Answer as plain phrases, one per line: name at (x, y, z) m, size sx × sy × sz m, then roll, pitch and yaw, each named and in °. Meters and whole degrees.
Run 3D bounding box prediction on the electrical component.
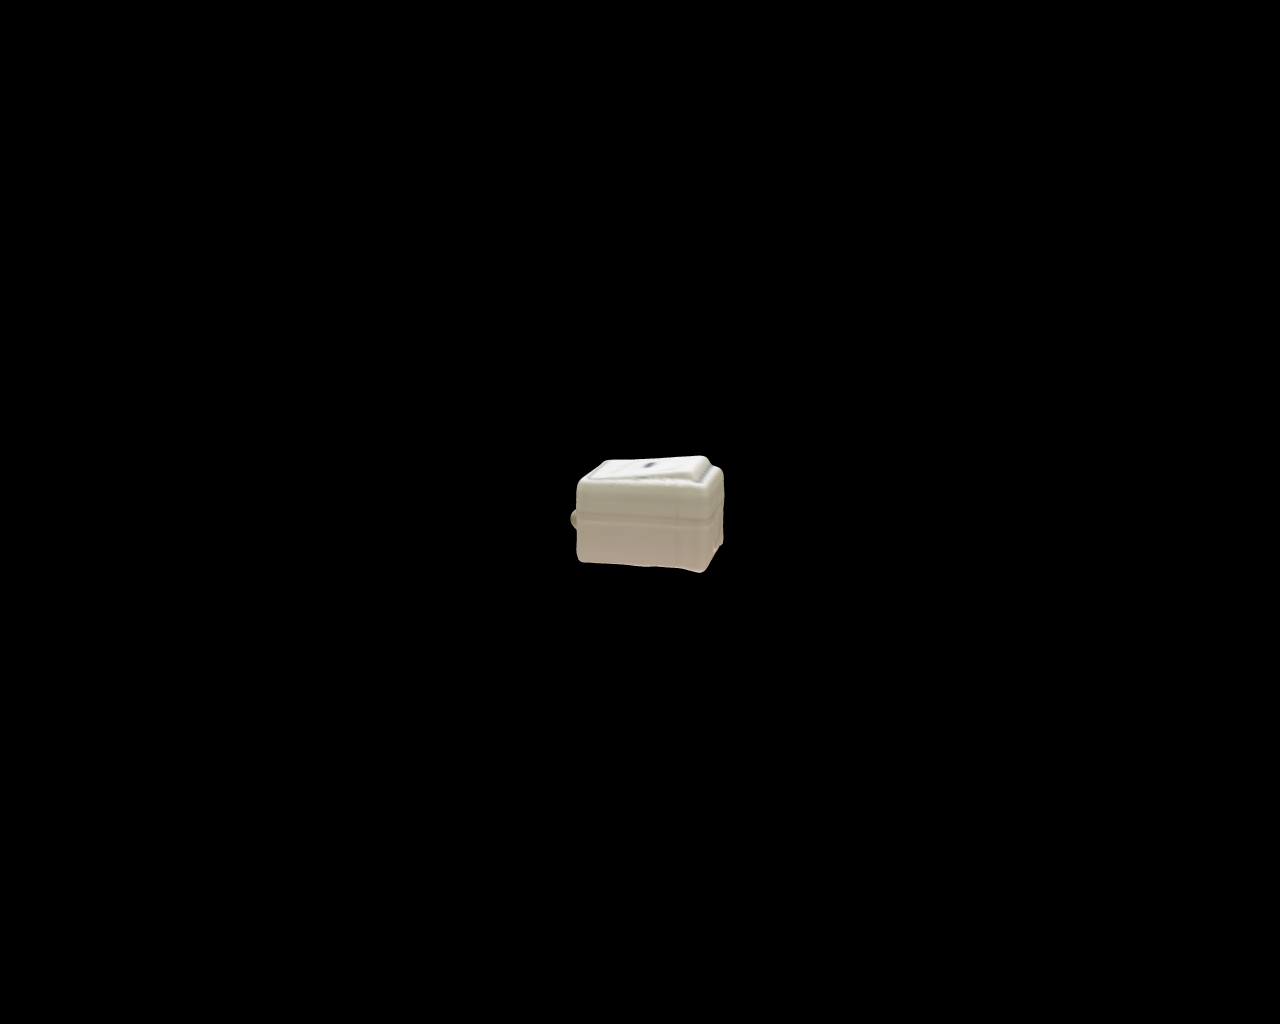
electrical component at (0.001, -0.003, 0.650) m, size 0.096 × 0.061 × 0.062 m, roll 4°, pitch 16°, yaw 14°
